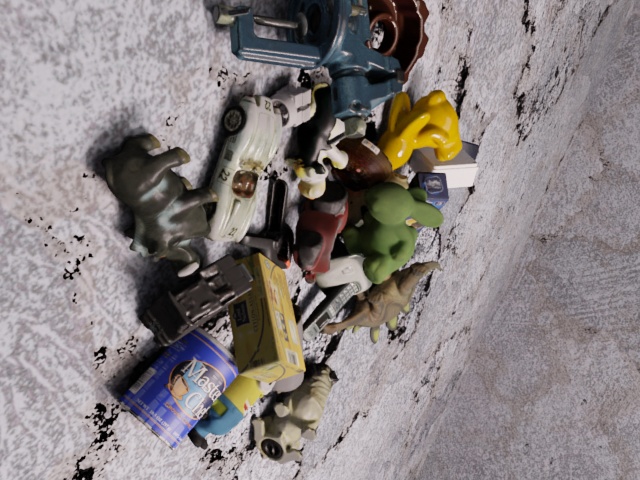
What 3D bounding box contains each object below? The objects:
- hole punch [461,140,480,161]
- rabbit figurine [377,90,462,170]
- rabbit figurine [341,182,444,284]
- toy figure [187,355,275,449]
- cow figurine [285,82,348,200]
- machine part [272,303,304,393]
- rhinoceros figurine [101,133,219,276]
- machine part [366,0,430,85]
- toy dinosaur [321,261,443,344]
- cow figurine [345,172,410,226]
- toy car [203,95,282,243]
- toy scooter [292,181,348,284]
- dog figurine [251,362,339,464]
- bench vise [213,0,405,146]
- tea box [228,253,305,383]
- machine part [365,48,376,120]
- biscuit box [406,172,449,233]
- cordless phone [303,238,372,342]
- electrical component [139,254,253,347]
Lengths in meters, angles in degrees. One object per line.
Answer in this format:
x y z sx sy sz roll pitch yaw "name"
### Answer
0.303 -0.188 1.263 0.116 0.092 0.142 -9 123 -52 "hole punch"
0.181 -0.200 1.032 0.173 0.122 0.162 -35 151 -11 "rabbit figurine"
0.125 -0.028 0.900 0.159 0.121 0.170 -18 143 -11 "rabbit figurine"
-0.149 0.255 0.889 0.180 0.089 0.082 -41 180 -19 "toy figure"
-0.003 -0.148 0.818 0.098 0.068 0.167 17 95 -55 "cow figurine"
-0.068 0.194 0.974 0.079 0.079 0.242 -37 140 -39 "machine part"
-0.178 -0.031 0.623 0.112 0.073 0.190 -51 148 -25 "rhinoceros figurine"
0.083 -0.305 0.801 0.179 0.056 0.179 -17 121 -31 "machine part"
0.173 0.124 1.288 0.471 0.105 0.198 -26 142 -35 "toy dinosaur"
0.098 -0.077 1.016 0.195 0.086 0.127 -26 143 -37 "cow figurine"
-0.105 -0.092 0.710 0.073 0.056 0.201 5 108 -59 "toy car"
-0.002 -0.003 0.902 0.135 0.075 0.184 94 13 -48 "toy scooter"
-0.048 0.358 1.133 0.172 0.121 0.190 -40 -179 26 "dog figurine"
-0.014 -0.234 0.659 0.240 0.129 0.223 -4 98 -34 "bench vise"
-0.084 0.116 0.797 0.068 0.170 0.098 -22 151 13 "tea box"
0.067 -0.247 0.887 0.084 0.039 0.138 2 113 -50 "machine part"
0.204 -0.072 1.117 0.202 0.059 0.063 112 -23 -70 "biscuit box"
0.010 0.098 1.022 0.184 0.089 0.146 -49 148 -16 "cordless phone"
-0.155 0.076 0.705 0.134 0.058 0.115 -32 179 -41 "electrical component"
